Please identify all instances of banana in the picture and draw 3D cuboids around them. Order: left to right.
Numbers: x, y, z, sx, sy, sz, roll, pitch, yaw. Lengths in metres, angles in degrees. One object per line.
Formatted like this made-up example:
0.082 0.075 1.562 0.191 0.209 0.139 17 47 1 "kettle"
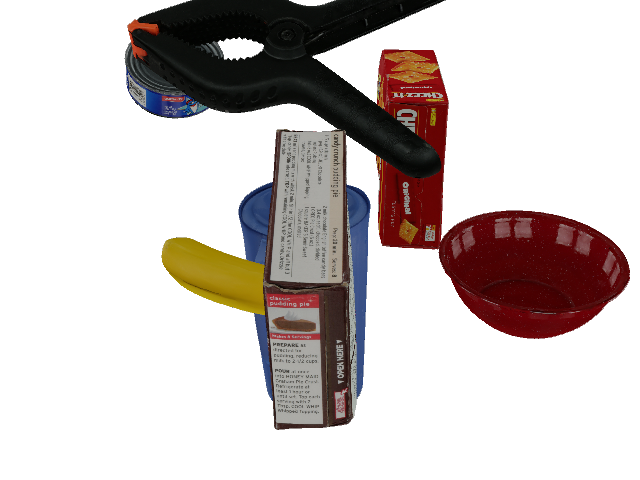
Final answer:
-0.065 0.026 0.826 0.069 0.037 0.198 -19 28 -41 "banana"

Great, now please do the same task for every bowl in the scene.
0.181 0.036 0.925 0.162 0.055 0.162 1 32 -1 "bowl"

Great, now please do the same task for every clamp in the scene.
-0.016 -0.108 0.661 0.210 0.164 0.036 0 -34 1 "clamp"

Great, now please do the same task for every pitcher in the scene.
-0.016 0.069 1.123 0.149 0.243 0.145 -14 32 -18 "pitcher"

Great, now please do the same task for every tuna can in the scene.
-0.128 -0.148 0.936 0.086 0.086 0.034 0 -37 -8 "tuna can"

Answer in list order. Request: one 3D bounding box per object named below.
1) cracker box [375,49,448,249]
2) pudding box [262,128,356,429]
0.098 -0.108 1.188 0.072 0.164 0.213 1 24 2 "cracker box"
-0.004 0.016 0.490 0.039 0.090 0.113 -3 40 1 "pudding box"
